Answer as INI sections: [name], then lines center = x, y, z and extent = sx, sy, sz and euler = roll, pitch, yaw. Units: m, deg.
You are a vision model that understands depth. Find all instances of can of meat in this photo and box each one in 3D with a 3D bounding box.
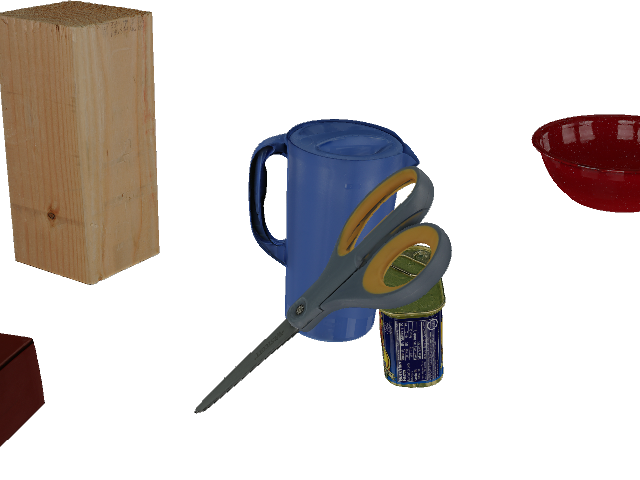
[can of meat]
center = 0.078, 0.067, 0.934
extent = 0.057, 0.084, 0.102
euler = -4, 33, 2

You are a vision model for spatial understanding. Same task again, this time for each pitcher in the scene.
[pitcher]
center = 0.009, -0.011, 1.229
extent = 0.144, 0.243, 0.149
euler = -18, 34, -40

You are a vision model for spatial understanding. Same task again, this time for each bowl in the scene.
[bowl]
center = 0.276, -0.068, 0.987
extent = 0.162, 0.055, 0.162
euler = -2, 24, 1

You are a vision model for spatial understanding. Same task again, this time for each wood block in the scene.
[wood block]
center = -0.195, -0.082, 0.867
extent = 0.091, 0.206, 0.090
euler = 15, 25, 29

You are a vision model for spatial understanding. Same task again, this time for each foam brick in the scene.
[foam brick]
center = -0.225, 0.101, 0.690
extent = 0.053, 0.051, 0.078
euler = 6, 29, 22

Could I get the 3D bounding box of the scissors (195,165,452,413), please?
[scissors]
center = 0.004, 0.045, 0.614
extent = 0.016, 0.202, 0.096
euler = 35, 6, -35
